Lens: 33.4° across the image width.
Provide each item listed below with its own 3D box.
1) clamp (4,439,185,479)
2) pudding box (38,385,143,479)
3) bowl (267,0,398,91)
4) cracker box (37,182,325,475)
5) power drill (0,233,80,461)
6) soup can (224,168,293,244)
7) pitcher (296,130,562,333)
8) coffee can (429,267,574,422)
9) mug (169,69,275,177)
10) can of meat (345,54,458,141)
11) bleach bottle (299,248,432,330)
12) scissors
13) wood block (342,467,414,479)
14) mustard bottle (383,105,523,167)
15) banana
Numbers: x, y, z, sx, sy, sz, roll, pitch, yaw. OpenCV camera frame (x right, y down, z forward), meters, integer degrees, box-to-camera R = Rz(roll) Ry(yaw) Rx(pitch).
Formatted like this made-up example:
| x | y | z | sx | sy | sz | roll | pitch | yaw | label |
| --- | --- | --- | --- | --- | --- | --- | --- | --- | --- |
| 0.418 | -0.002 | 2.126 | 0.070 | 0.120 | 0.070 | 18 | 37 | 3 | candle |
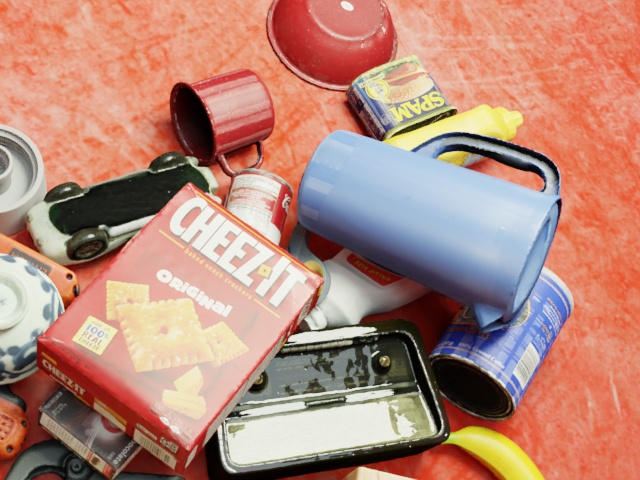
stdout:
| x | y | z | sx | sy | sz | roll | pitch | yaw | label |
| --- | --- | --- | --- | --- | --- | --- | --- | --- | --- |
| -0.220 | 0.200 | 0.972 | 0.171 | 0.039 | 0.120 | -14 | 59 | -24 | clamp |
| -0.186 | 0.149 | 0.968 | 0.090 | 0.039 | 0.113 | 36 | 54 | 6 | pudding box |
| 0.022 | -0.256 | 1.243 | 0.162 | 0.055 | 0.162 | 6 | 64 | -14 | bowl |
| -0.122 | 0.074 | 0.960 | 0.164 | 0.072 | 0.213 | 36 | 60 | 7 | cracker box |
| -0.323 | 0.087 | 0.984 | 0.184 | 0.057 | 0.187 | 29 | 64 | -6 | power drill |
| -0.072 | -0.013 | 1.095 | 0.068 | 0.069 | 0.102 | 19 | 63 | -7 | soup can |
| 0.109 | -0.029 | 1.046 | 0.243 | 0.145 | 0.149 | 23 | 30 | 19 | pitcher |
| 0.184 | 0.100 | 1.097 | 0.103 | 0.103 | 0.140 | 36 | 62 | 2 | coffee can |
| -0.097 | -0.123 | 1.131 | 0.081 | 0.093 | 0.117 | -23 | 87 | -29 | mug |
| 0.091 | -0.155 | 1.215 | 0.102 | 0.057 | 0.084 | -23 | 71 | -25 | can of meat |
| 0.083 | 0.029 | 1.124 | 0.250 | 0.068 | 0.103 | -34 | 72 | -25 | bleach bottle |
| -0.007 | 0.001 | 1.109 | 0.096 | 0.016 | 0.201 | 5 | 55 | 37 | scissors |
| 0.049 | 0.323 | 0.962 | 0.090 | 0.090 | 0.206 | 15 | 62 | -9 | wood block |
| 0.148 | -0.106 | 1.185 | 0.191 | 0.096 | 0.058 | -23 | 73 | -24 | mustard bottle |
| 0.197 | 0.258 | 1.068 | 0.069 | 0.037 | 0.198 | -37 | 78 | -9 | banana |
